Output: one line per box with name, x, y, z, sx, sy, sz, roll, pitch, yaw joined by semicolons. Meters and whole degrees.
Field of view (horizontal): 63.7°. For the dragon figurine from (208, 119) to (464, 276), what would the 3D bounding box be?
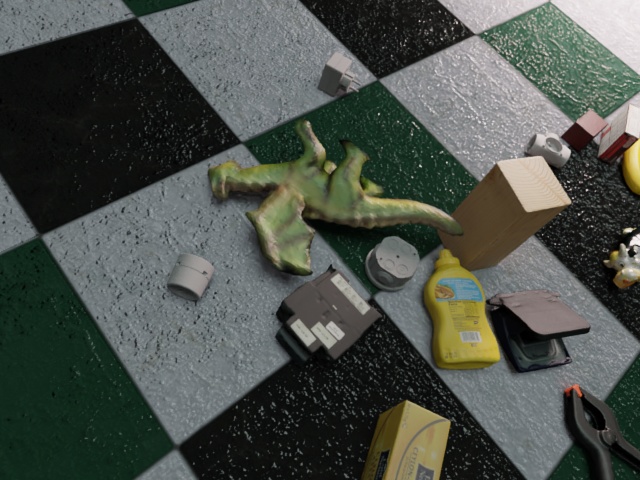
dragon figurine;0.002;-0.041;0.811;0.412;0.119;0.247;30;63;13
